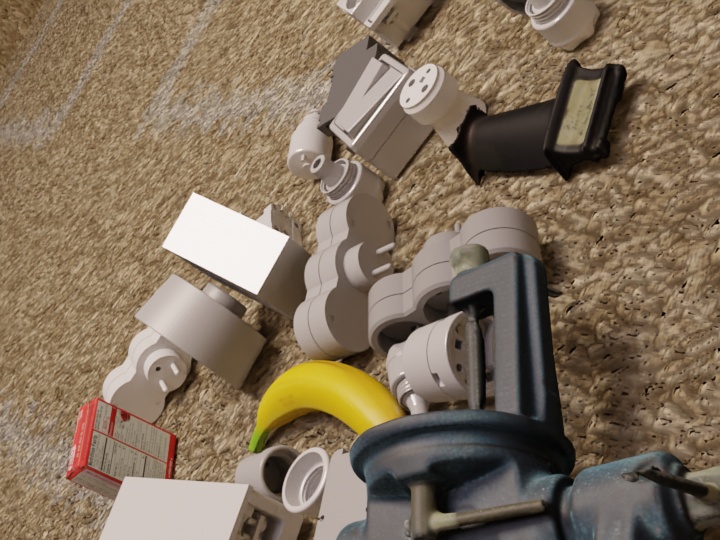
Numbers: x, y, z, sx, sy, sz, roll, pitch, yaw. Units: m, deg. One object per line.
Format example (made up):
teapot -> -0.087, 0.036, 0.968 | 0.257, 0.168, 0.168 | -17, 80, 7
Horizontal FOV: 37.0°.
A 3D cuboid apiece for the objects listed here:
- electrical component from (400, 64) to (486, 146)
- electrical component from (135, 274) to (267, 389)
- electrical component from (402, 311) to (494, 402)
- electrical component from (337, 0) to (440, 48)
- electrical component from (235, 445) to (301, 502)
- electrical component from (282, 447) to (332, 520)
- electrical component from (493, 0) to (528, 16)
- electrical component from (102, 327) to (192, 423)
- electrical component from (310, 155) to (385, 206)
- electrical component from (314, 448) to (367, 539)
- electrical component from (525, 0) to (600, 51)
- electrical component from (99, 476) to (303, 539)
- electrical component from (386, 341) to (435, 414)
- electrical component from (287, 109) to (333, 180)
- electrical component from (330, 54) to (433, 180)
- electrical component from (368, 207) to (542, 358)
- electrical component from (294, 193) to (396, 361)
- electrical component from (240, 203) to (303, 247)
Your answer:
electrical component -> 0.065, -0.129, 0.844 | 0.045, 0.055, 0.045 | -36, 36, 32
electrical component -> -0.129, 0.046, 0.913 | 0.060, 0.108, 0.108 | -55, 29, -9
electrical component -> 0.060, 0.056, 0.678 | 0.047, 0.055, 0.055 | -21, 45, 51
electrical component -> 0.044, -0.274, 1.004 | 0.121, 0.063, 0.078 | -52, 30, 8
electrical component -> -0.066, 0.150, 0.784 | 0.046, 0.040, 0.040 | -23, 43, 54
electrical component -> -0.016, 0.146, 0.700 | 0.045, 0.055, 0.045 | -36, 36, 31
electrical component -> 0.131, -0.246, 0.822 | 0.099, 0.099, 0.064 | -47, 37, 16
electrical component -> -0.183, 0.089, 0.999 | 0.138, 0.052, 0.074 | -55, 30, 4
electrical component -> -0.013, -0.073, 0.896 | 0.043, 0.062, 0.043 | -36, 36, 32
electrical component -> 0.011, 0.157, 0.650 | 0.050, 0.056, 0.089 | -24, 43, 44
electrical component -> 0.142, -0.193, 0.786 | 0.043, 0.062, 0.043 | -36, 36, 32
electrical component -> -0.126, 0.215, 0.789 | 0.186, 0.060, 0.105 | -11, 53, 51
electrical component -> 0.037, 0.077, 0.711 | 0.035, 0.035, 0.061 | -40, 36, 27
electrical component -> -0.045, -0.120, 1.010 | 0.040, 0.040, 0.078 | -32, 38, 36
electrical component -> 0.026, -0.136, 0.901 | 0.096, 0.061, 0.061 | -52, 30, 8
electrical component -> 0.061, -0.001, 0.730 | 0.138, 0.052, 0.073 | -35, 36, 32
electrical component -> 0.000, 0.000, 0.819 | 0.074, 0.052, 0.138 | -24, 43, 43
electrical component -> -0.086, -0.023, 0.977 | 0.064, 0.042, 0.081 | -37, 36, 24
